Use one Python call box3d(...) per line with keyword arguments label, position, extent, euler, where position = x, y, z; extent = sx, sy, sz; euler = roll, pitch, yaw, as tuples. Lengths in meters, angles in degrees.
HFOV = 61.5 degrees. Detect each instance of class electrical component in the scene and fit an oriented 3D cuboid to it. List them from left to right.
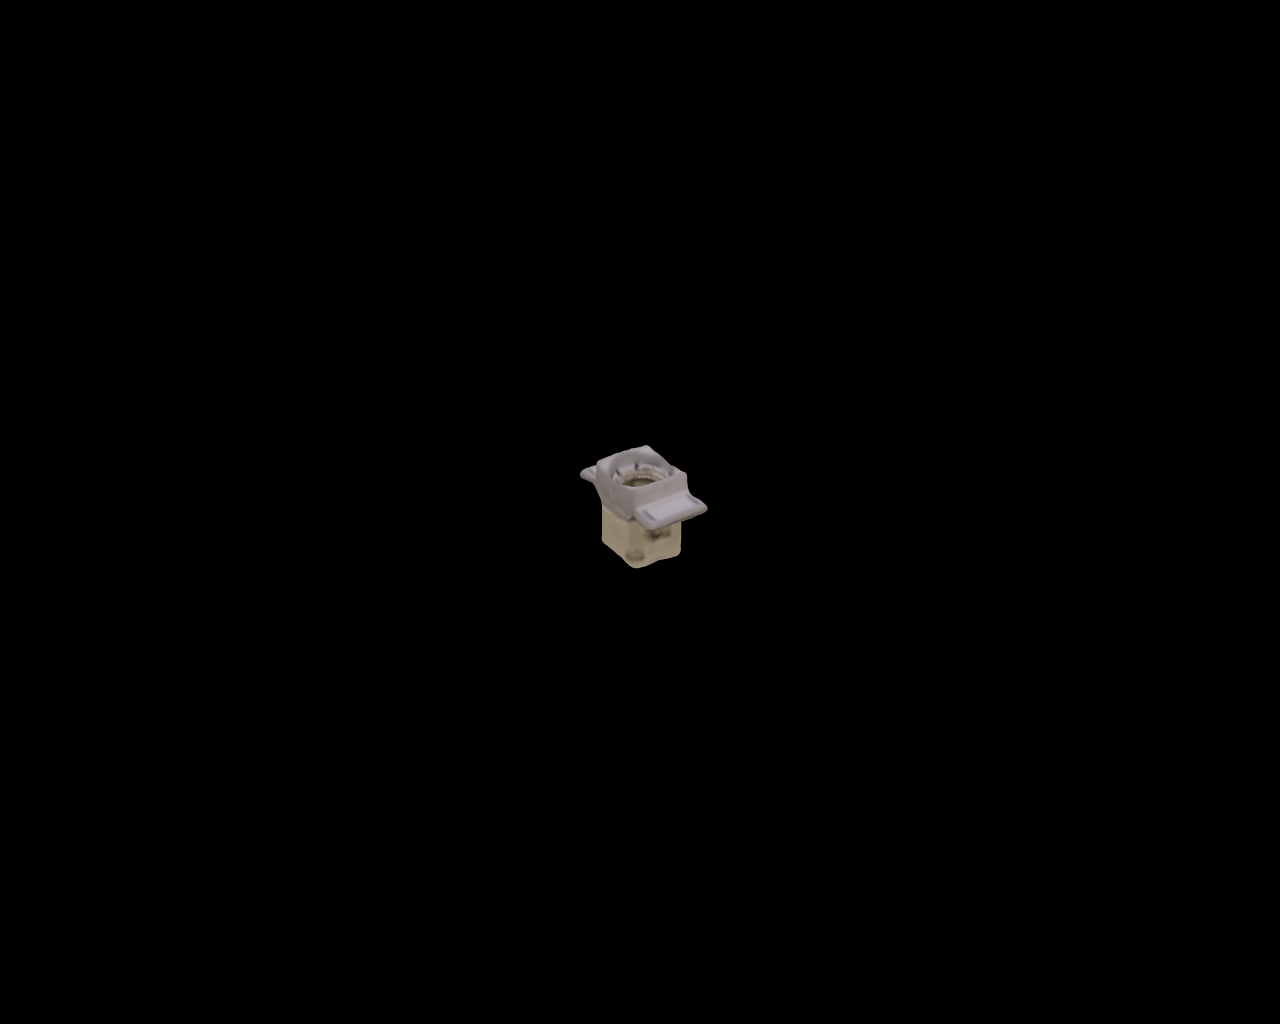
box3d(label="electrical component", position=(0.001, -0.003, 0.650), extent=(0.042, 0.063, 0.081), euler=(-18, 36, -27))
